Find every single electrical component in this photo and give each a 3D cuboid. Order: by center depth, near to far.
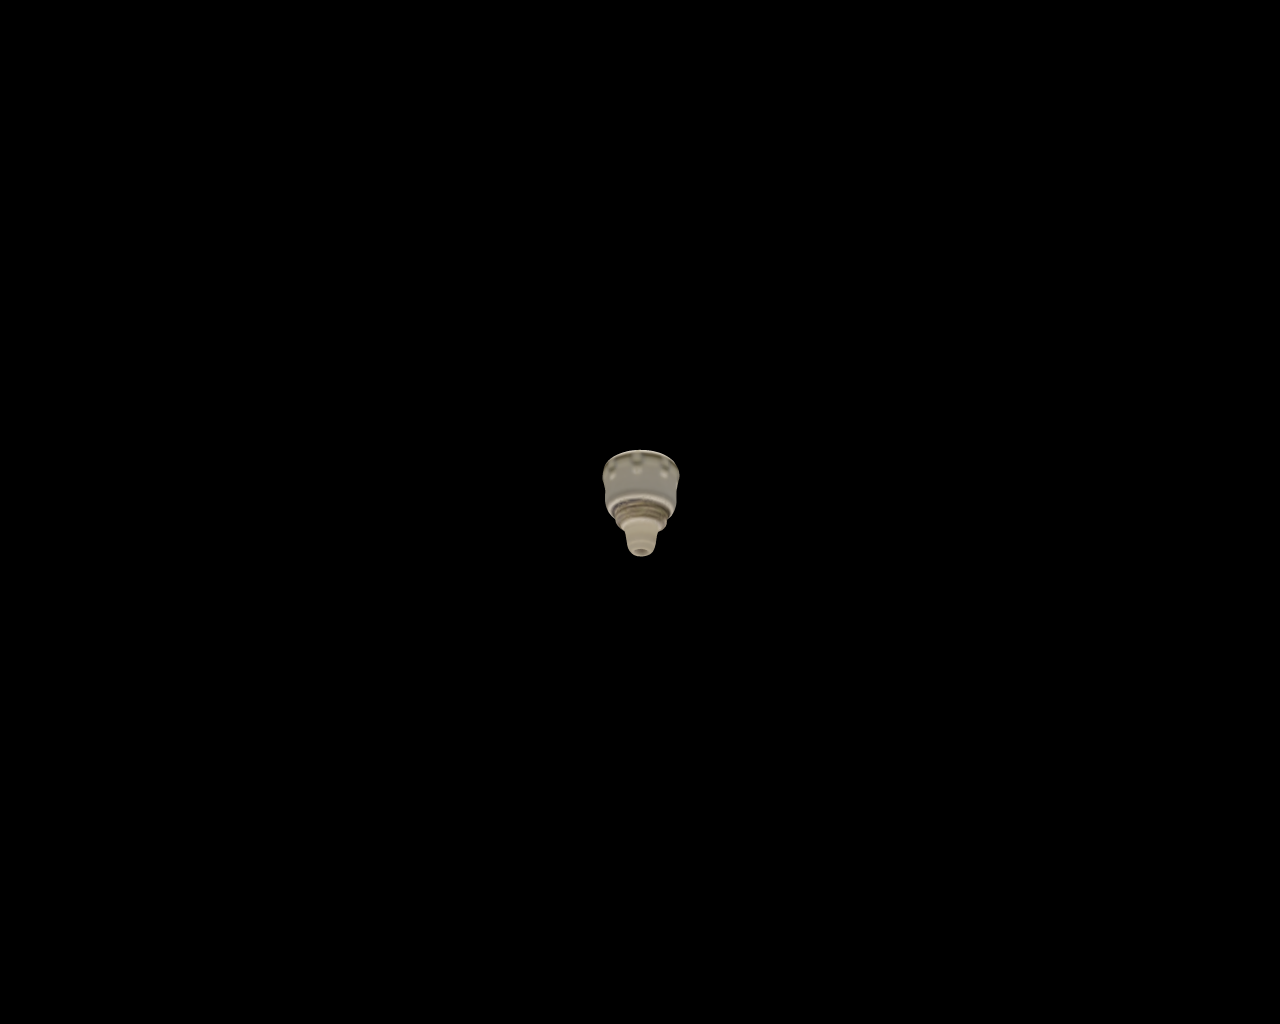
[{"bbox_3d":[0.001,-0.003,0.650,0.048,0.062,0.048,0,-26,0],"label":"electrical component"}]
